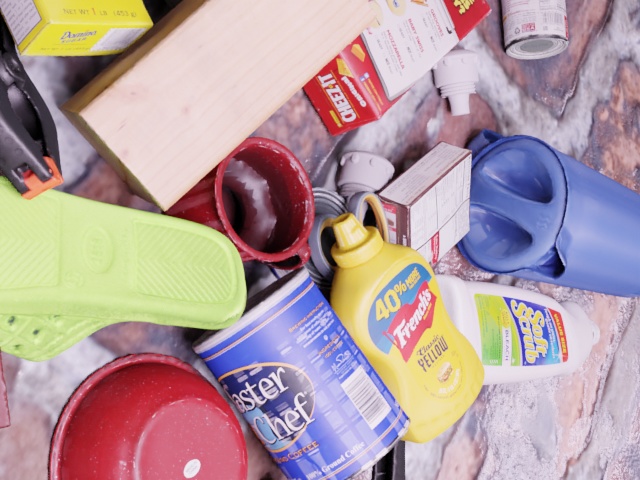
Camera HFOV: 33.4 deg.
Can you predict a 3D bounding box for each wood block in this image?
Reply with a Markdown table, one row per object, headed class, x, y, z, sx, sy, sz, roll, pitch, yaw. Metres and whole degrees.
| class | x | y | z | sx | sy | sz | roll | pitch | yaw |
| --- | --- | --- | --- | --- | --- | --- | --- | --- | --- |
| wood block | -0.073 | -0.126 | 0.761 | 0.206 | 0.091 | 0.090 | -44 | 113 | -10 |

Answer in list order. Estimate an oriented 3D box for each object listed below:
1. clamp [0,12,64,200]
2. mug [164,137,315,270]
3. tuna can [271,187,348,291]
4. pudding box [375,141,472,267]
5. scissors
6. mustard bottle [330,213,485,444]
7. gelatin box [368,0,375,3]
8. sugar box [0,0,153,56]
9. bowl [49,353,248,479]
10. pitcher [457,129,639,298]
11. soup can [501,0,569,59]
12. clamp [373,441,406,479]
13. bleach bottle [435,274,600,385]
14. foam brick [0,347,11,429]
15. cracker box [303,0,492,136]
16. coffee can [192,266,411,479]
| class | x | y | z | sx | sy | sz | roll | pitch | yaw |
| --- | --- | --- | --- | --- | --- | --- | --- | --- | --- |
| clamp | -0.215 | -0.109 | 0.672 | 0.171 | 0.039 | 0.120 | 64 | 20 | 13 |
| mug | -0.057 | -0.017 | 0.813 | 0.117 | 0.082 | 0.093 | 41 | 56 | -28 |
| tuna can | -0.006 | 0.001 | 0.888 | 0.085 | 0.034 | 0.086 | 11 | 73 | -40 |
| pudding box | 0.094 | -0.024 | 0.956 | 0.113 | 0.039 | 0.090 | -41 | 138 | -42 |
| scissors | 0.031 | 0.059 | 0.875 | 0.096 | 0.016 | 0.202 | 1 | 84 | -43 |
| mustard bottle | 0.059 | 0.062 | 0.850 | 0.096 | 0.058 | 0.191 | -41 | 114 | -28 |
| gelatin box | 0.034 | -0.247 | 0.885 | 0.073 | 0.030 | 0.089 | 45 | 53 | -21 |
| sugar box | -0.191 | -0.210 | 0.725 | 0.093 | 0.048 | 0.176 | -14 | 75 | -52 |
| bowl | -0.105 | 0.158 | 0.749 | 0.161 | 0.055 | 0.162 | 10 | 74 | -40 |
| pitcher | 0.251 | -0.020 | 1.072 | 0.242 | 0.145 | 0.149 | 15 | 83 | -43 |
| soup can | 0.226 | -0.251 | 1.131 | 0.068 | 0.069 | 0.102 | 6 | 77 | -41 |
| clamp | 0.041 | 0.249 | 0.872 | 0.164 | 0.036 | 0.210 | -18 | 89 | -41 |
| bleach bottle | 0.189 | 0.085 | 1.027 | 0.250 | 0.068 | 0.102 | 2 | 81 | -44 |
| foam brick | -0.227 | 0.092 | 0.639 | 0.051 | 0.078 | 0.053 | -4 | 83 | -41 |
| cracker box | 0.045 | -0.219 | 0.959 | 0.213 | 0.072 | 0.164 | -46 | 111 | -39 |
| coffee can | -0.014 | 0.105 | 0.793 | 0.102 | 0.103 | 0.140 | -38 | 95 | -40 |
